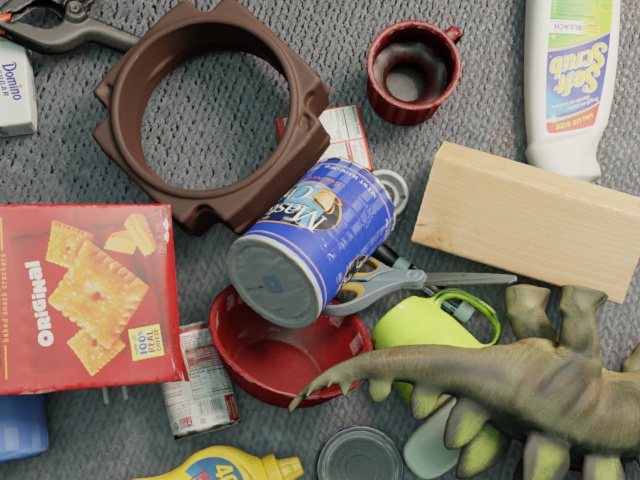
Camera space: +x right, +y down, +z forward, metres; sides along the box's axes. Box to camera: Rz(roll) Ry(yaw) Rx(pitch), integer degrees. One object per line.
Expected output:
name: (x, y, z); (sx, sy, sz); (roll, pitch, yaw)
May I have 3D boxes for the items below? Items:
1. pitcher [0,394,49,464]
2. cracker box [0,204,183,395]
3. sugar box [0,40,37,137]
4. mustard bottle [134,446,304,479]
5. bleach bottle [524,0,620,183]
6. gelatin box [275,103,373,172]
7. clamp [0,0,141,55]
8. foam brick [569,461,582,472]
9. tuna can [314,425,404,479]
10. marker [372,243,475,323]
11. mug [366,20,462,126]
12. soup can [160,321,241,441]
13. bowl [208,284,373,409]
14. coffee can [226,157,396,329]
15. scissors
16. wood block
pitcher: (-0.334, 0.091, 1.004); (0.144, 0.149, 0.243); (-6, 82, -25)
cracker box: (-0.234, 0.051, 0.937); (0.213, 0.072, 0.164); (-1, 83, -23)
sugar box: (-0.380, -0.146, 1.081); (0.176, 0.048, 0.093); (-5, 78, -7)
mustard bottle: (-0.107, 0.249, 1.009); (0.191, 0.058, 0.096); (-21, 80, -6)
bleach bottle: (0.262, -0.153, 1.099); (0.102, 0.068, 0.251); (2, 82, -5)
gelatin box: (0.004, -0.095, 1.093); (0.089, 0.030, 0.073); (-11, 78, -4)
clamp: (-0.249, -0.240, 1.091); (0.171, 0.039, 0.120); (-2, 69, -25)
foam brick: (0.240, 0.183, 1.039); (0.053, 0.051, 0.078); (10, 79, 0)
tuna can: (0.038, 0.222, 1.032); (0.086, 0.034, 0.086); (0, 79, -2)
marker: (0.102, 0.041, 1.077); (0.121, 0.020, 0.020); (36, 80, 5)
mug: (0.099, -0.173, 1.085); (0.093, 0.081, 0.117); (43, 81, 6)
soup can: (-0.119, 0.135, 1.026); (0.068, 0.068, 0.102); (-14, 80, -5)
bowl: (-0.033, 0.107, 1.017); (0.162, 0.055, 0.162); (13, 37, -10)
coffee can: (-0.007, 0.001, 1.007); (0.103, 0.103, 0.140); (40, 52, 5)
scissors: (0.077, 0.049, 1.020); (0.202, 0.016, 0.096); (9, 42, 28)
wood block: (0.203, -0.019, 1.032); (0.206, 0.090, 0.091); (17, 107, 8)
